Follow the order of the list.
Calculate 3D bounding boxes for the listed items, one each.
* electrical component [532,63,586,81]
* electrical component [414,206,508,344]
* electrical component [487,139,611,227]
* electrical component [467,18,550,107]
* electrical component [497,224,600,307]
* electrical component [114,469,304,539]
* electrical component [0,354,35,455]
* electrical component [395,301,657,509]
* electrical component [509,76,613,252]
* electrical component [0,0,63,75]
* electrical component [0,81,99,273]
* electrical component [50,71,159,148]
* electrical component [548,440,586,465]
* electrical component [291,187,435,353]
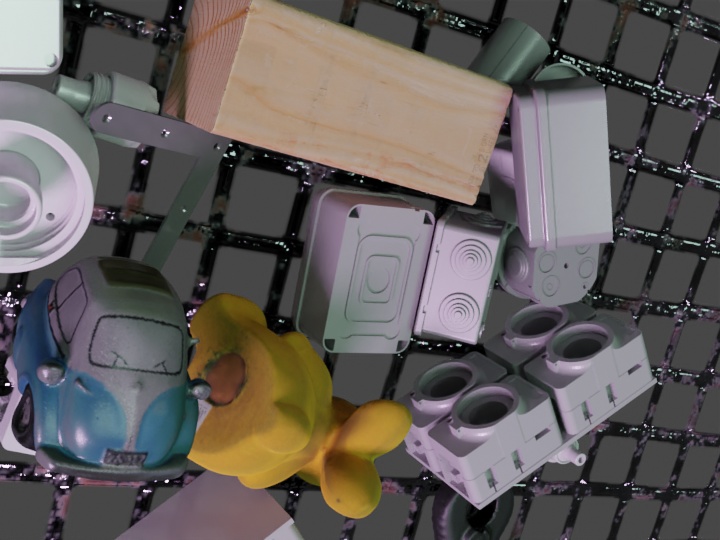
[{"bbox_3d":[0.151,-0.135,0.827,0.043,0.081,0.043,1,98,5],"label":"electrical component"},{"bbox_3d":[0.079,0.003,0.817,0.048,0.100,0.099,13,102,9],"label":"electrical component"},{"bbox_3d":[0.152,-0.077,0.854,0.096,0.061,0.061,-20,114,-25],"label":"electrical component"},{"bbox_3d":[0.102,-0.145,0.812,0.043,0.043,0.081,40,85,-34],"label":"electrical component"},{"bbox_3d":[0.154,-0.010,0.884,0.080,0.051,0.080,-10,112,-28],"label":"electrical component"},{"bbox_3d":[-0.133,0.229,0.764,0.186,0.105,0.060,-36,121,-16],"label":"electrical component"},{"bbox_3d":[-0.191,0.096,0.713,0.089,0.056,0.050,19,96,-34],"label":"electrical component"},{"bbox_3d":[0.131,0.097,0.875,0.186,0.105,0.060,-31,119,-18],"label":"electrical component"},{"bbox_3d":[0.140,-0.076,0.758,0.057,0.078,0.113,-6,106,3],"label":"electrical component"},{"bbox_3d":[-0.228,-0.152,0.605,0.113,0.057,0.078,-5,109,-29],"label":"electrical component"},{"bbox_3d":[-0.207,-0.049,0.631,0.108,0.060,0.108,-7,122,-12],"label":"electrical component"},{"bbox_3d":[-0.161,-0.104,0.670,0.062,0.043,0.043,16,98,-33],"label":"electrical component"},{"bbox_3d":[0.175,0.154,0.947,0.035,0.061,0.035,-10,112,-28],"label":"electrical component"},{"bbox_3d":[0.000,0.000,0.793,0.078,0.057,0.113,4,105,-32],"label":"electrical component"}]
